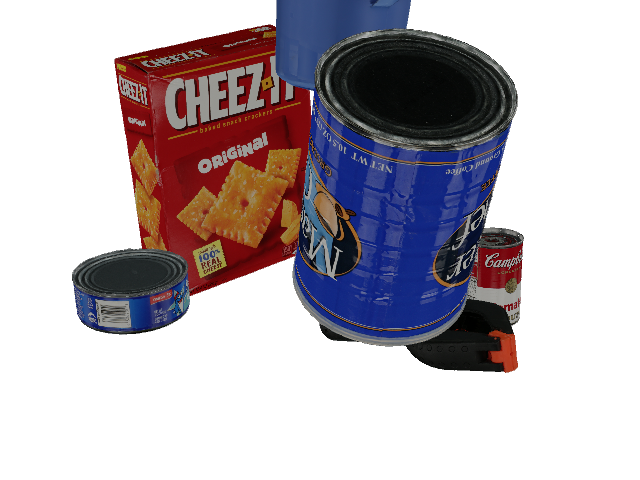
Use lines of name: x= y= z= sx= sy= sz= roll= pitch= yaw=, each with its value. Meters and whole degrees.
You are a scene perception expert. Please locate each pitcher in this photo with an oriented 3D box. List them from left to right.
pitcher: x=0.029 y=-0.247 z=0.883 sx=0.145 sy=0.243 sz=0.149 roll=8 pitch=19 yaw=10

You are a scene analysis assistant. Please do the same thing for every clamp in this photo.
clamp: x=0.079 y=0.066 z=0.818 sx=0.120 sy=0.039 sz=0.172 roll=-25 pitch=21 yaw=-18

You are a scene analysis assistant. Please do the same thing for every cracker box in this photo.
cracker box: x=-0.087 y=-0.072 z=0.970 sx=0.163 sy=0.214 sz=0.072 roll=-20 pitch=30 yaw=-31

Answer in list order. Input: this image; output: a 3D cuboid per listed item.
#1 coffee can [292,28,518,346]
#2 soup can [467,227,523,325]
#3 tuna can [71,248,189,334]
coffee can: x=0.041 y=-0.027 z=0.576 sx=0.102 sy=0.140 sz=0.103 roll=4 pitch=43 yaw=-4
soup can: x=0.201 y=0.043 z=1.247 sx=0.068 sy=0.102 sz=0.068 roll=-1 pitch=18 yaw=0
tuna can: x=-0.141 y=0.037 z=0.798 sx=0.086 sy=0.034 sz=0.086 roll=-2 pitch=22 yaw=0
